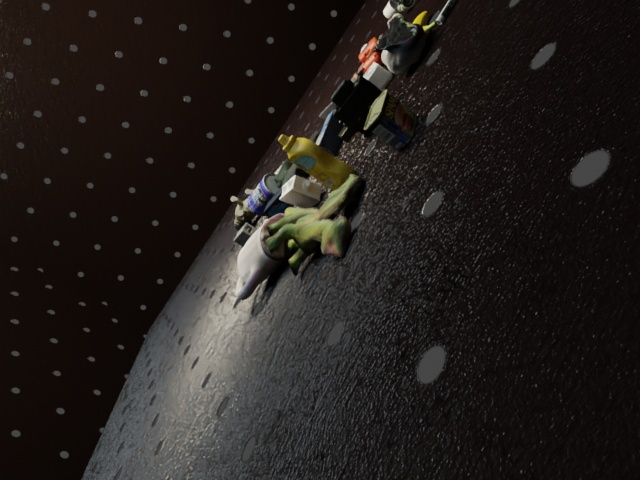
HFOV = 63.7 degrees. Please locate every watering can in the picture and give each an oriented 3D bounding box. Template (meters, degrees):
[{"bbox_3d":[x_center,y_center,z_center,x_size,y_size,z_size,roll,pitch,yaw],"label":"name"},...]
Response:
[{"bbox_3d":[-0.144,0.007,1.401,0.220,0.103,0.356,-44,21,38],"label":"watering can"}]

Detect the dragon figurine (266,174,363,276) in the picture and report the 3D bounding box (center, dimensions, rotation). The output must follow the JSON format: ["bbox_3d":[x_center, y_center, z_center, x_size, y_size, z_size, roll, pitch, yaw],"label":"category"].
[{"bbox_3d":[0.003,-0.058,1.146,0.241,0.121,0.418,-35,23,14],"label":"dragon figurine"}]

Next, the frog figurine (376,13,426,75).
[{"bbox_3d":[0.212,-0.481,1.320,0.157,0.123,0.139,51,-134,-66],"label":"frog figurine"}]
